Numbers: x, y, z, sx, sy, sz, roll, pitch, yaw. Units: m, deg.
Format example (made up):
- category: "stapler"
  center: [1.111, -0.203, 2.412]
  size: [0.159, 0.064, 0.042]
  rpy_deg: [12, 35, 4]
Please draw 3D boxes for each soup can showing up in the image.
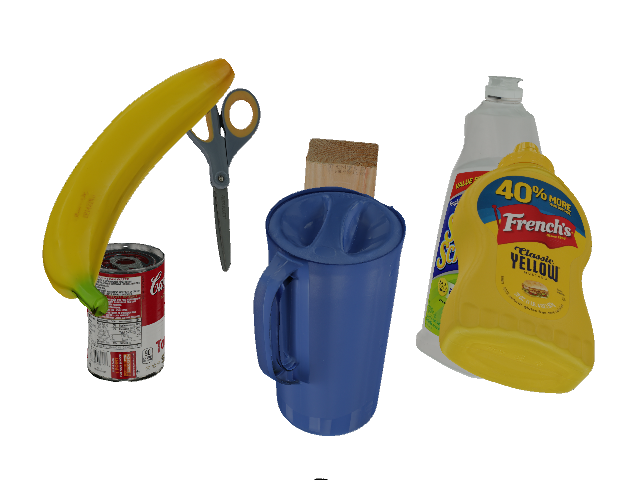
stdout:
- category: "soup can"
  center: [-0.166, 0.061, 0.904]
  size: [0.068, 0.102, 0.068]
  rpy_deg: [2, 19, -1]

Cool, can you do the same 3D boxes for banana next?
- category: "banana"
  center: [-0.113, -0.036, 0.628]
  size: [0.070, 0.197, 0.037]
  rpy_deg: [10, -35, 18]

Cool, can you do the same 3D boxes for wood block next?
- category: "wood block"
  center: [0.021, -0.018, 1.381]
  size: [0.090, 0.206, 0.090]
  rpy_deg: [5, 25, 1]

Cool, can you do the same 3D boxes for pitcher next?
- category: "pitcher"
  center: [0.004, 0.082, 1.067]
  size: [0.149, 0.243, 0.145]
  rpy_deg: [-2, 35, -7]

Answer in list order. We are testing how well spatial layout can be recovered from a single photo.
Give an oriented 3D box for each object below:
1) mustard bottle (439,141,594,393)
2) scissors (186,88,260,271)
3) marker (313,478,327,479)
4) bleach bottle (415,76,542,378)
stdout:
- category: "mustard bottle"
  center: [0.136, 0.006, 0.723]
  size: [0.096, 0.191, 0.058]
  rpy_deg: [17, -40, -6]
- category: "scissors"
  center: [-0.090, -0.076, 1.123]
  size: [0.096, 0.202, 0.016]
  rpy_deg: [-18, -3, -22]
- category: "marker"
  center: [-0.027, 0.140, 0.480]
  size: [0.020, 0.020, 0.120]
  rpy_deg: [0, 16, 34]
- category: "bleach bottle"
  center: [0.140, -0.015, 0.917]
  size: [0.068, 0.251, 0.103]
  rpy_deg: [-3, 15, -29]
